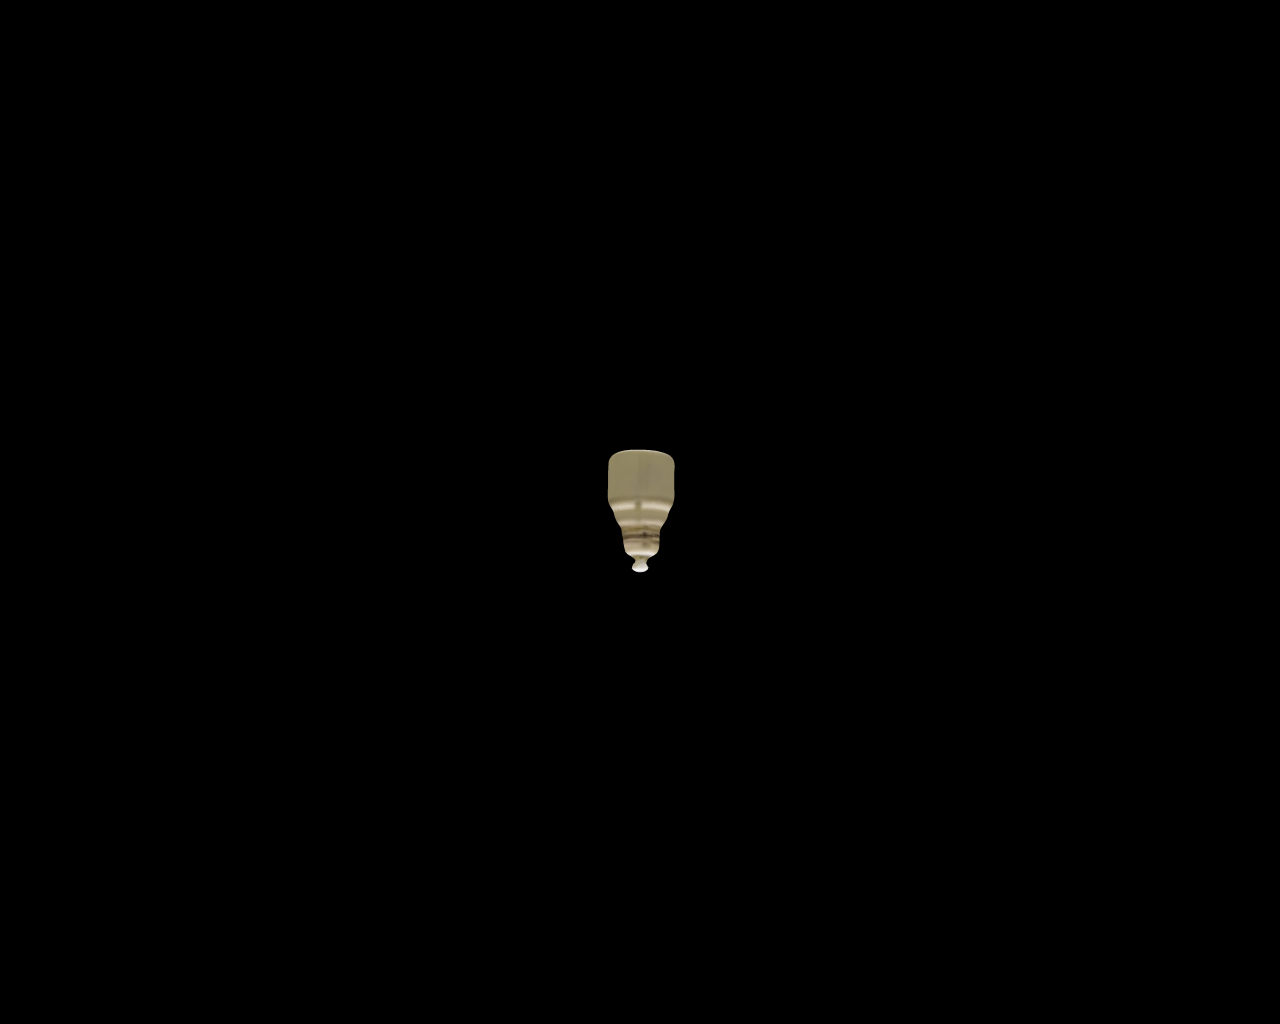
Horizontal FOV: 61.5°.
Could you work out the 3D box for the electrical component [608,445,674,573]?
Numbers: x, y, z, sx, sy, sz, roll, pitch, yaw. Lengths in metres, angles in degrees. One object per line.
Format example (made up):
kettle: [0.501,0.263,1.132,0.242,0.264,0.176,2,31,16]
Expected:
electrical component: [0.001,-0.003,0.650,0.040,0.078,0.040,0,-9,0]
